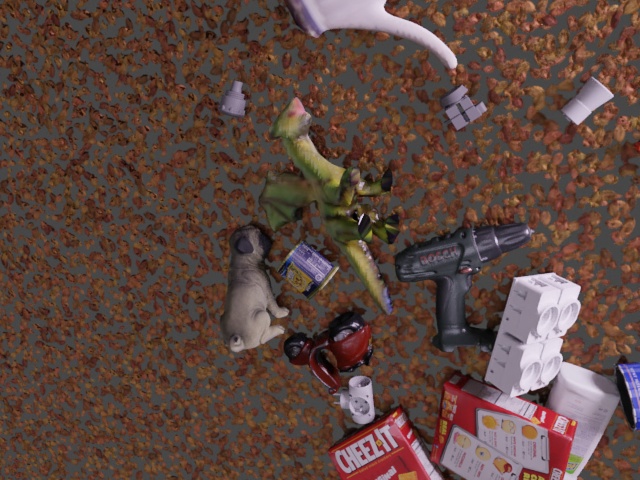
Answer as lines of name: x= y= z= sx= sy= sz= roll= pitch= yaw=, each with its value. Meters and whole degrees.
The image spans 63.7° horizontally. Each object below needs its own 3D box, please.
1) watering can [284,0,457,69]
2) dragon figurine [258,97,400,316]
watering can: x=0.057 y=-0.387 z=0.796 sx=0.223 sy=0.345 sz=0.105 roll=-23 pitch=12 yaw=21
dragon figurine: x=0.003 y=-0.046 z=0.911 sx=0.243 sy=0.402 sz=0.124 roll=9 pitch=32 yaw=32
